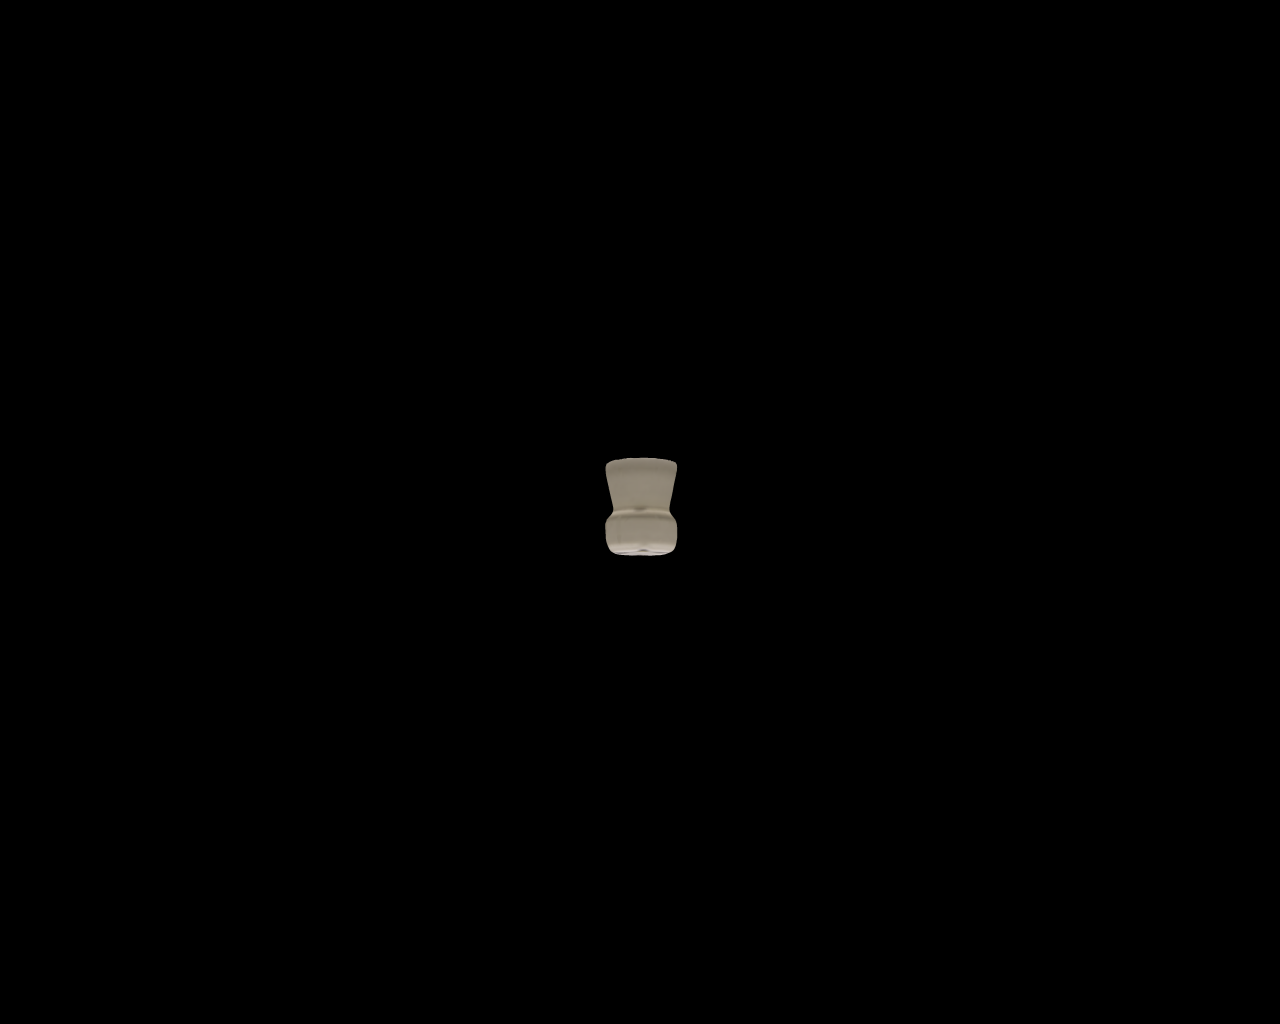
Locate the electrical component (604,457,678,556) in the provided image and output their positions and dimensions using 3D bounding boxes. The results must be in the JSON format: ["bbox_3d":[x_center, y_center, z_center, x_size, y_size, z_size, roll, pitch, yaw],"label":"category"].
[{"bbox_3d":[0.001,-0.003,0.650,0.045,0.055,0.045,0,-7,0],"label":"electrical component"}]
